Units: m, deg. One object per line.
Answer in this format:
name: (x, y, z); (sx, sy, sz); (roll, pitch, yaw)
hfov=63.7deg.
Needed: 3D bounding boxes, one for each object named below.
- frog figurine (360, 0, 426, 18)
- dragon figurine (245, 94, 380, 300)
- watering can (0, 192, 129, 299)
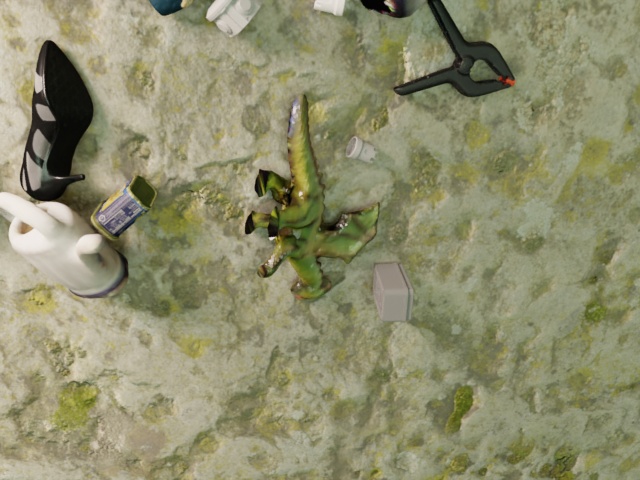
frog figurine: (0.134, -0.423, 0.775); (0.159, 0.124, 0.136); (-47, 146, 5)
dragon figurine: (0.003, -0.048, 0.955); (0.242, 0.124, 0.403); (6, 117, -30)
watering can: (-0.391, 0.018, 0.822); (0.105, 0.350, 0.220); (-55, 141, -22)
